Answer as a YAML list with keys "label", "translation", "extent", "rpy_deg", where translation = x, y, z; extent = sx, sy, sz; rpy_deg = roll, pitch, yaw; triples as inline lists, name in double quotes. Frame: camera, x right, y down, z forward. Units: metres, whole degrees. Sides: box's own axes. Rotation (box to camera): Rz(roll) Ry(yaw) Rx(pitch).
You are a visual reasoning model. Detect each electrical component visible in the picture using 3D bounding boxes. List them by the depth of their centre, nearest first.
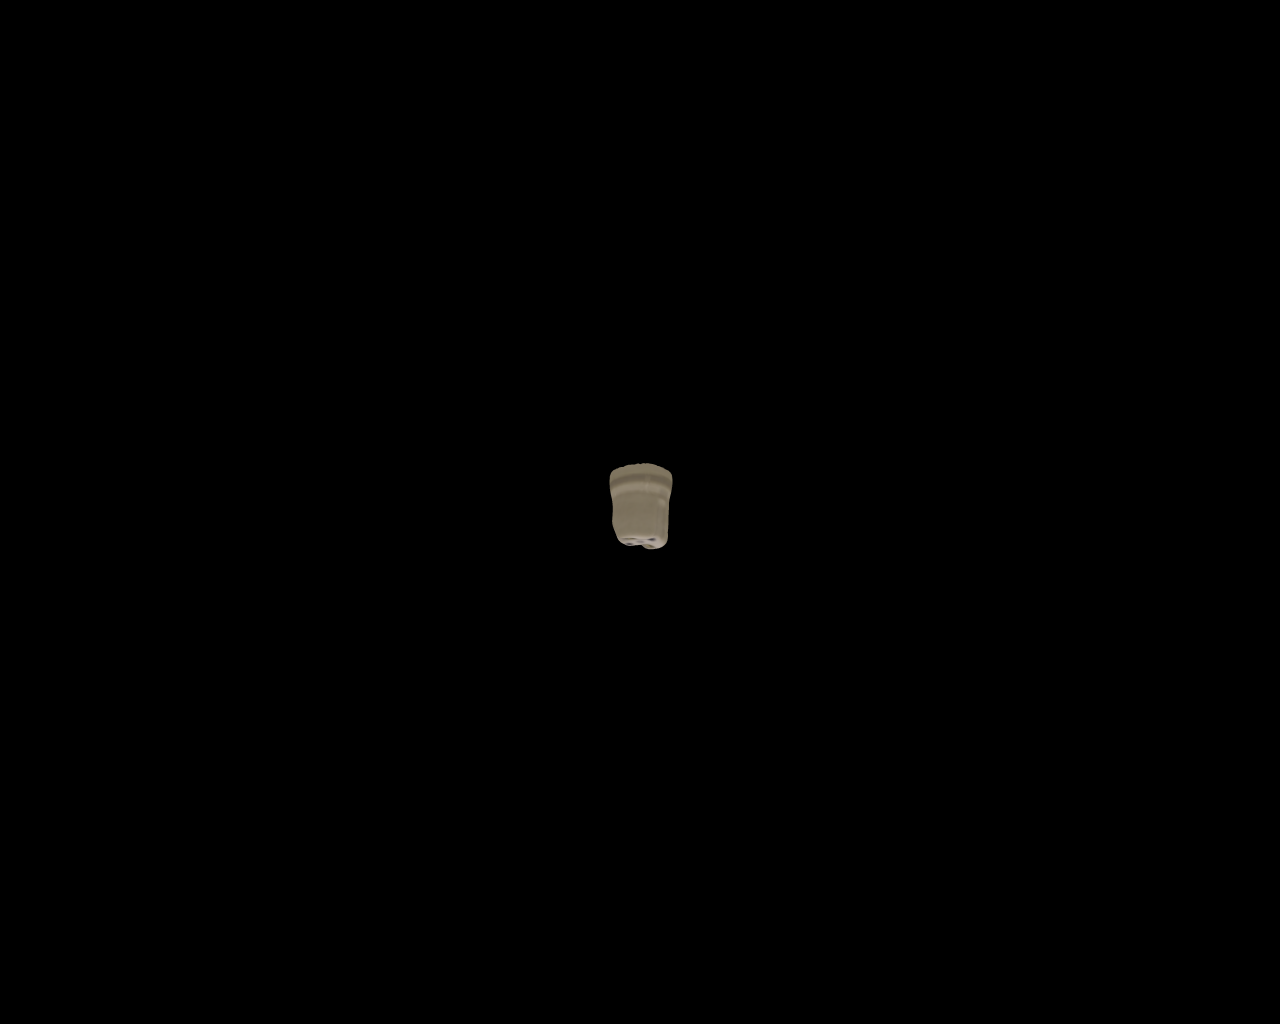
- label: "electrical component"
  translation: [0.001, -0.003, 0.650]
  extent: [0.040, 0.046, 0.040]
  rpy_deg: [0, -20, 0]
